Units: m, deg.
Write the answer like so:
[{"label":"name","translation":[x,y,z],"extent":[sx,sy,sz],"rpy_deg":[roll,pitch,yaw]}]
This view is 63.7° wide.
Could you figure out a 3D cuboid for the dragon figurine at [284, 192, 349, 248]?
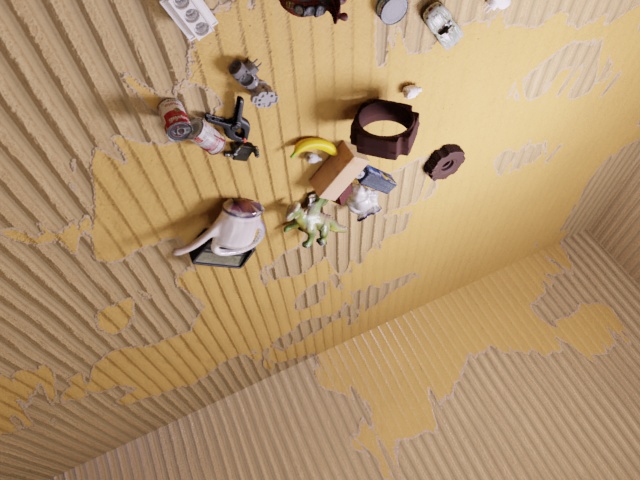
[{"label":"dragon figurine","translation":[0.006,-0.102,2.019],"extent":[0.413,0.124,0.238],"rpy_deg":[-12,138,-44]}]

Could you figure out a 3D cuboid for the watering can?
[{"label":"watering can","translation":[-0.323,-0.036,1.766],"extent":[0.349,0.105,0.220],"rpy_deg":[-5,126,-43]}]

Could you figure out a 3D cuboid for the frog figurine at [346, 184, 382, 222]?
[{"label":"frog figurine","translation":[0.161,-0.169,2.042],"extent":[0.136,0.125,0.157],"rpy_deg":[-12,129,35]}]
